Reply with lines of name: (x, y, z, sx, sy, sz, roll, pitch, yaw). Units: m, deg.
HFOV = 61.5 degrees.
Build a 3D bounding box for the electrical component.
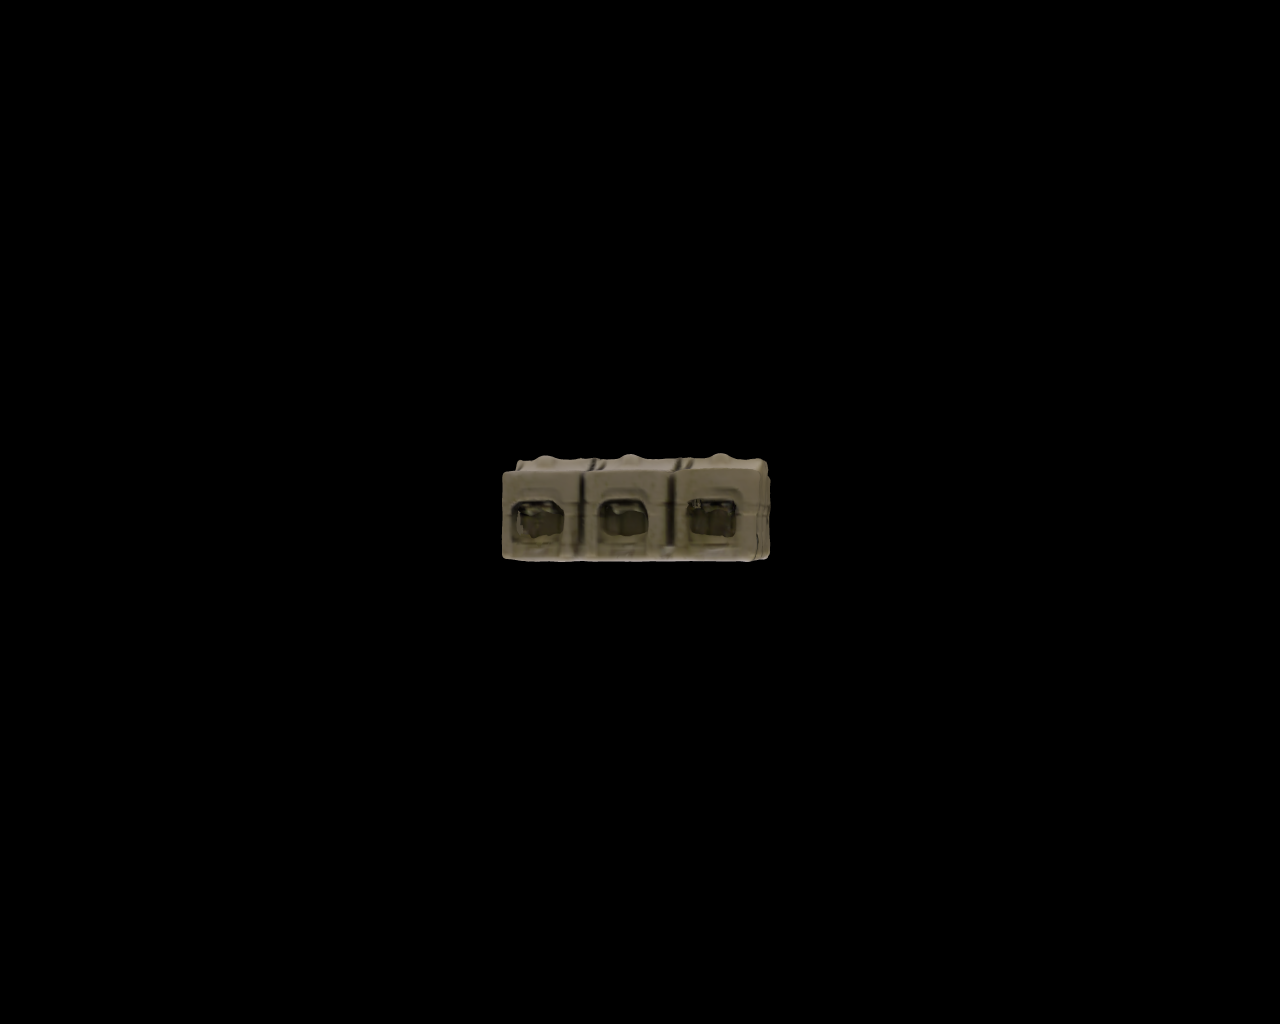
electrical component: (0.001, -0.003, 0.650, 0.150, 0.061, 0.089, 0, 0, 13)
